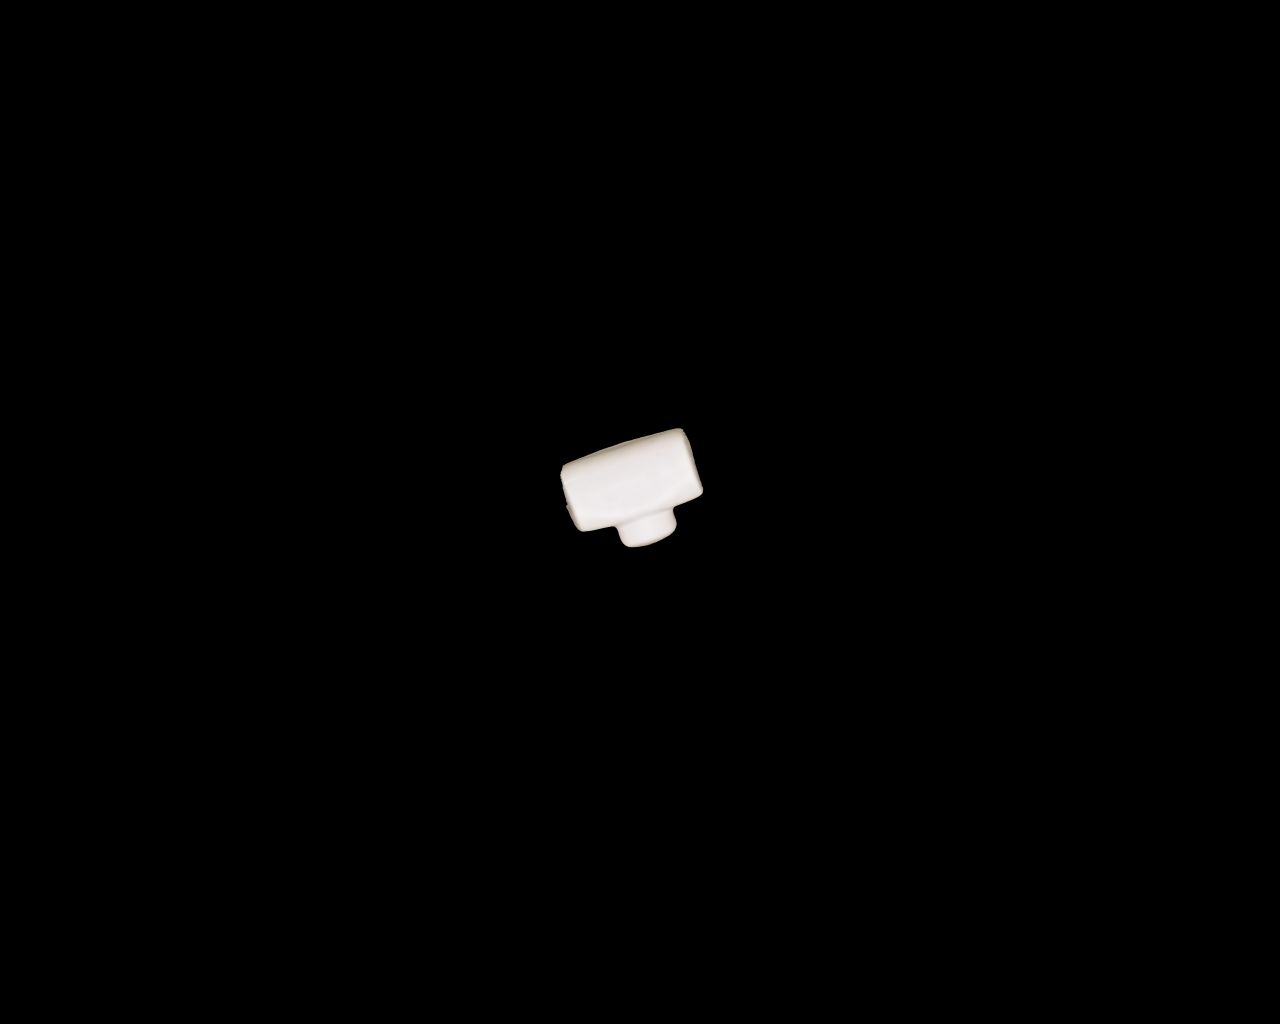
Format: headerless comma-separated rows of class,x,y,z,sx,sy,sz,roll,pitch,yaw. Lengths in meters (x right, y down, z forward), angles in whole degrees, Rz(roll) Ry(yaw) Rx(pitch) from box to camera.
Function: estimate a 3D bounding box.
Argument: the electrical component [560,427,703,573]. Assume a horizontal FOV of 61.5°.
electrical component,0.001,-0.003,0.650,0.077,0.079,0.044,-18,11,4
